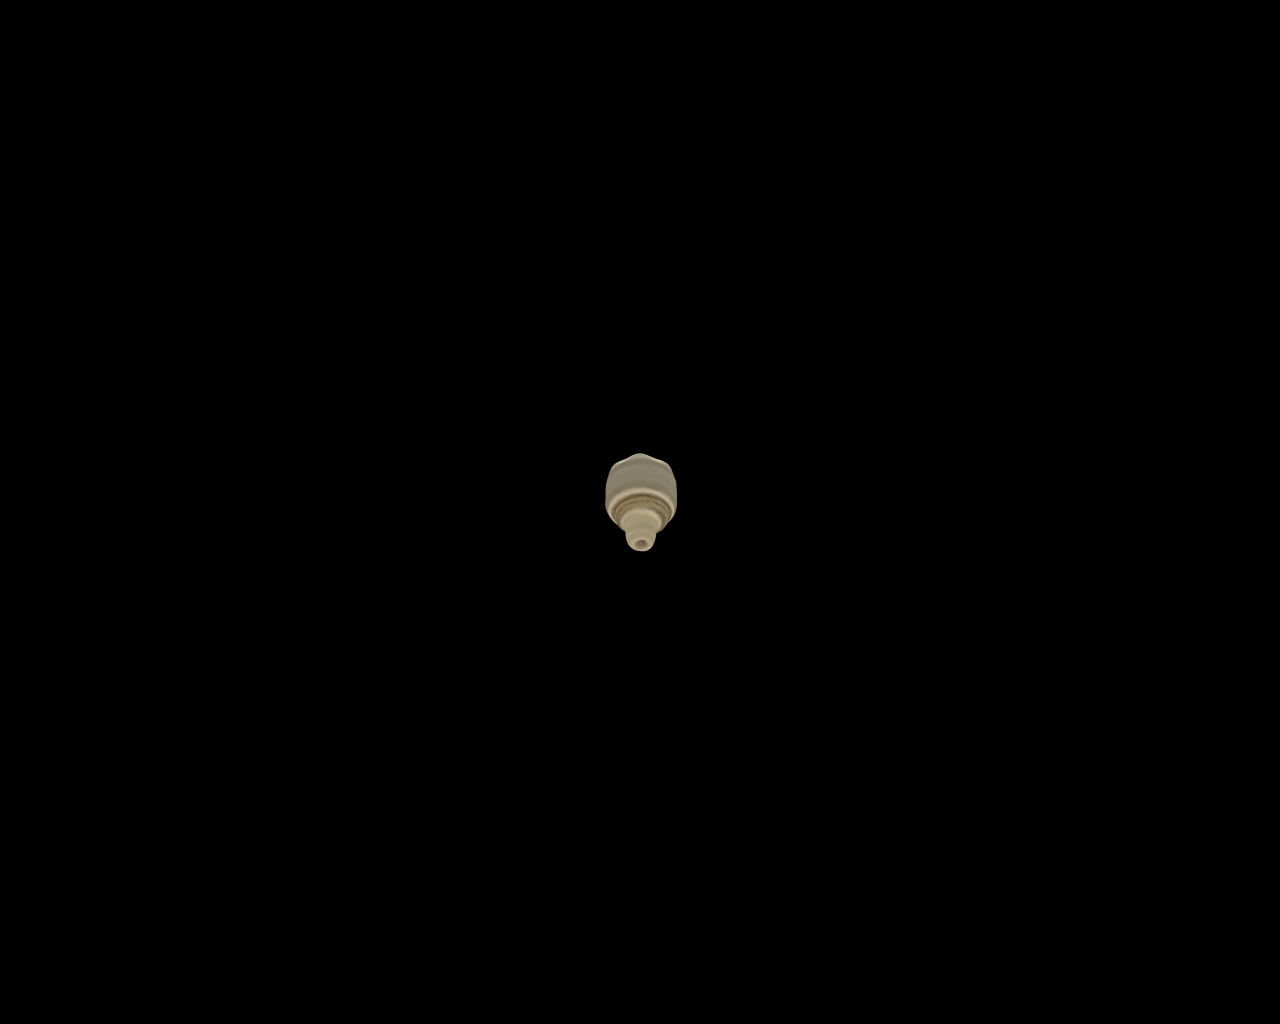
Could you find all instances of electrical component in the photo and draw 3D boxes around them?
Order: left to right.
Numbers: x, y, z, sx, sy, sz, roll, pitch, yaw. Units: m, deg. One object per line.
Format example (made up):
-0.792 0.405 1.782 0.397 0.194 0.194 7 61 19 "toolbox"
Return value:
0.001 -0.003 0.650 0.043 0.062 0.043 0 -43 0 "electrical component"
